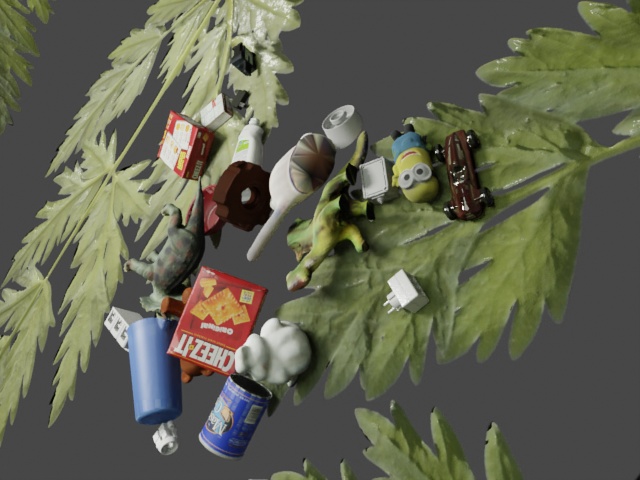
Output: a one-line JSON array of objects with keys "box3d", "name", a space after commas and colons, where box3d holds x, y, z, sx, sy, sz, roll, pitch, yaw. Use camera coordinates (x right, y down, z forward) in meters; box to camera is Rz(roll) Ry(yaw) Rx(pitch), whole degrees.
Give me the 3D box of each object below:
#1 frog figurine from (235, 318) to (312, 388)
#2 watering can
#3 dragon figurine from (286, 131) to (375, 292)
[{"box3d": [-0.096, 0.225, 1.052, 0.121, 0.157, 0.140, -22, 57, 30], "name": "frog figurine"}, {"box3d": [-0.068, -0.117, 1.214, 0.222, 0.103, 0.354, -27, 40, 61], "name": "watering can"}, {"box3d": [0.004, -0.059, 1.164, 0.240, 0.120, 0.420, -24, 38, 37], "name": "dragon figurine"}]
